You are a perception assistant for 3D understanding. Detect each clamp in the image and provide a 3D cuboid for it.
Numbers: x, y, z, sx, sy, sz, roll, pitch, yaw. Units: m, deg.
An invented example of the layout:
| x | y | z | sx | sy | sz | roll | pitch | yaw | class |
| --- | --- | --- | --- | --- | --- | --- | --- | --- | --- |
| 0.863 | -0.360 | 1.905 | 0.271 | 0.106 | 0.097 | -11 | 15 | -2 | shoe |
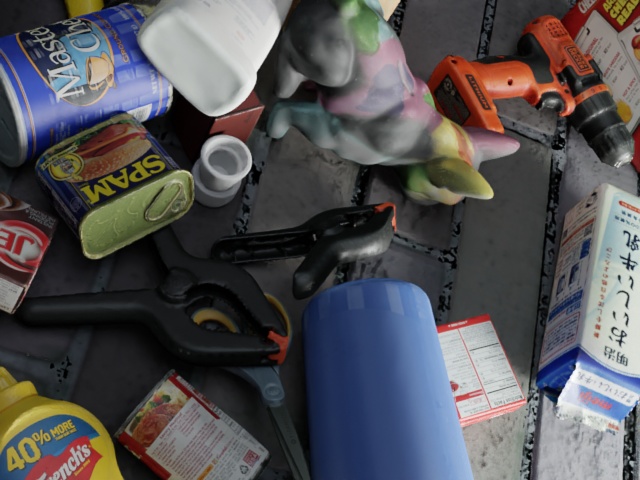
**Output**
| x | y | z | sx | sy | sz | roll | pitch | yaw | class |
| --- | --- | --- | --- | --- | --- | --- | --- | --- | --- |
| -0.006 | 0.001 | 0.923 | 0.120 | 0.039 | 0.171 | 22 | 30 | 34 | clamp |
| -0.125 | 0.048 | 0.850 | 0.210 | 0.036 | 0.164 | 32 | 59 | 14 | clamp |

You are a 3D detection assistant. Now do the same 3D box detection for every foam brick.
| x | y | z | sx | sy | sz | roll | pitch | yaw | class |
| --- | --- | --- | --- | --- | --- | --- | --- | --- | --- |
| -0.091 | -0.112 | 0.939 | 0.052 | 0.078 | 0.051 | -20 | 72 | -31 | foam brick |

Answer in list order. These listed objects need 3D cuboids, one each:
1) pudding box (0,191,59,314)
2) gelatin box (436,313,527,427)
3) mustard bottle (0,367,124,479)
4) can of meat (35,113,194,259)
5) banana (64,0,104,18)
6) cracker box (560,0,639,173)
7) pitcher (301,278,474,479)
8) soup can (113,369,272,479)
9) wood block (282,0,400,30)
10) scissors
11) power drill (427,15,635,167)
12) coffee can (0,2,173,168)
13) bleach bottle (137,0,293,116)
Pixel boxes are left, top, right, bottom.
| x | y | z | sx | sy | sz | roll | pitch | yaw | class |
| --- | --- | --- | --- | --- | --- | --- | --- | --- | --- |
| -0.266 | -0.004 | 0.815 | 0.113 | 0.039 | 0.090 | 25 | 33 | -13 | pudding box |
| 0.129 | 0.115 | 0.936 | 0.073 | 0.030 | 0.089 | -11 | 69 | -27 | gelatin box |
| -0.187 | 0.174 | 0.765 | 0.096 | 0.058 | 0.192 | -28 | 76 | -30 | mustard bottle |
| -0.166 | -0.046 | 0.856 | 0.102 | 0.057 | 0.084 | -29 | 58 | -23 | can of meat |
| -0.251 | -0.262 | 0.982 | 0.069 | 0.037 | 0.198 | -42 | 82 | -15 | banana |
| 0.354 | -0.180 | 1.097 | 0.072 | 0.164 | 0.214 | -21 | 74 | -31 | cracker box |
| 0.058 | 0.160 | 0.837 | 0.145 | 0.149 | 0.243 | -5 | 62 | -5 | pitcher |
| -0.095 | 0.156 | 0.805 | 0.102 | 0.069 | 0.068 | 40 | 57 | 1 | soup can |
| 0.039 | -0.272 | 0.996 | 0.090 | 0.206 | 0.091 | 12 | 60 | -16 | wood block |
| -0.057 | 0.116 | 0.836 | 0.096 | 0.016 | 0.202 | 4 | 43 | -8 | scissors |
| 0.215 | -0.137 | 1.086 | 0.187 | 0.057 | 0.184 | -17 | 68 | -31 | power drill |
| -0.209 | -0.131 | 0.888 | 0.140 | 0.103 | 0.103 | -24 | 75 | -30 | coffee can |
| -0.062 | -0.217 | 0.928 | 0.102 | 0.068 | 0.250 | 45 | 42 | -16 | bleach bottle |
